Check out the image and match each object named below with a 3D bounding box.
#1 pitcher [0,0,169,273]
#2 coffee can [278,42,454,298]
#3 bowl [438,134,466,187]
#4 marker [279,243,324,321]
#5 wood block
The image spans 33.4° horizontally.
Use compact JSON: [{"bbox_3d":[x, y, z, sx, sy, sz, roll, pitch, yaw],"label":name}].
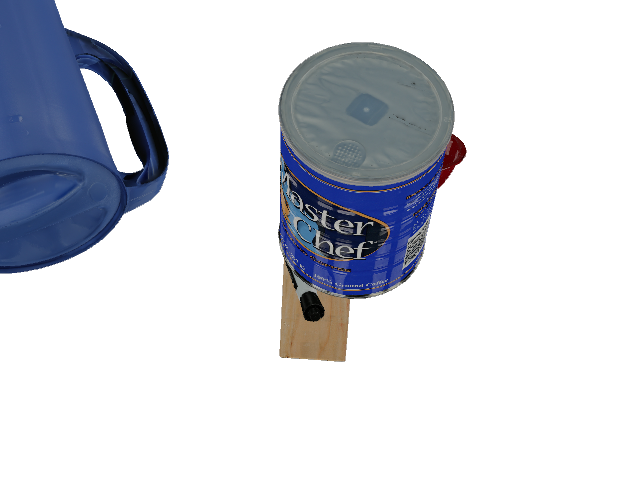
[{"bbox_3d":[-0.218,-0.109,0.753,0.145,0.243,0.149,-30,-29,16],"label":"pitcher"},{"bbox_3d":[0.024,-0.041,0.678,0.103,0.103,0.140,0,-31,-2],"label":"coffee can"},{"bbox_3d":[0.077,-0.083,1.179,0.162,0.055,0.162,3,27,-2],"label":"bowl"},{"bbox_3d":[-0.017,0.034,0.946,0.020,0.020,0.121,0,30,-14],"label":"marker"},{"bbox_3d":[-0.004,0.043,1.391,0.090,0.206,0.091,4,23,0],"label":"wood block"}]
